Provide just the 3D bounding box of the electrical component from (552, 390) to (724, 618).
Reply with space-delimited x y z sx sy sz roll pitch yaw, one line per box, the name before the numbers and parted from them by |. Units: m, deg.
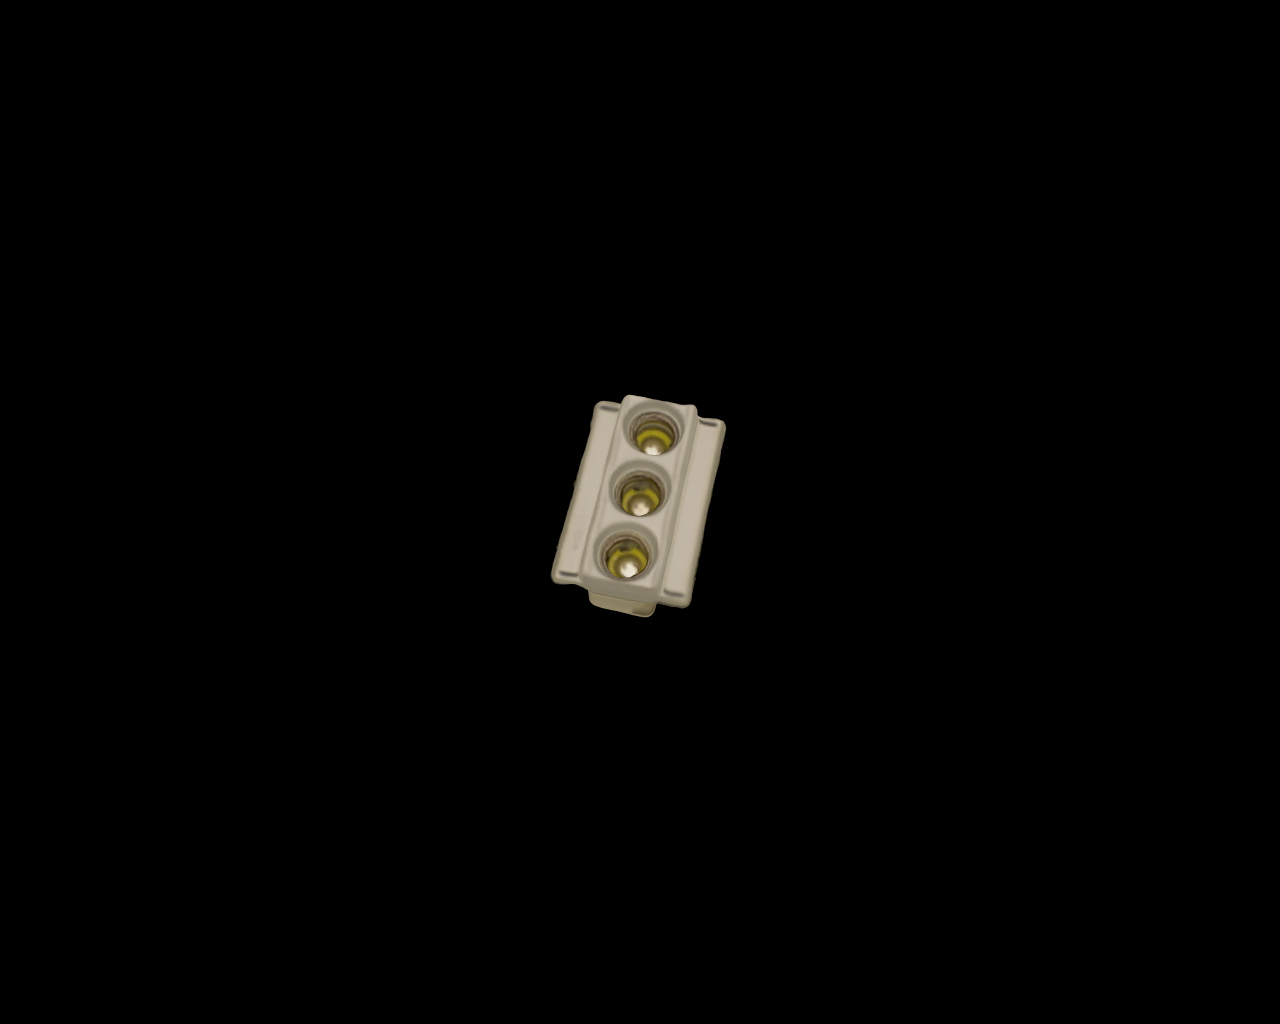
electrical component | 0.001 -0.003 0.650 0.079 0.121 0.063 11 -24 5
